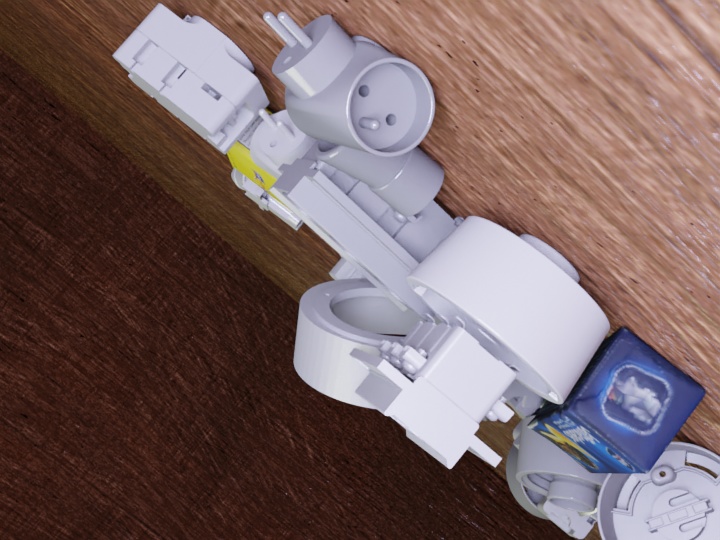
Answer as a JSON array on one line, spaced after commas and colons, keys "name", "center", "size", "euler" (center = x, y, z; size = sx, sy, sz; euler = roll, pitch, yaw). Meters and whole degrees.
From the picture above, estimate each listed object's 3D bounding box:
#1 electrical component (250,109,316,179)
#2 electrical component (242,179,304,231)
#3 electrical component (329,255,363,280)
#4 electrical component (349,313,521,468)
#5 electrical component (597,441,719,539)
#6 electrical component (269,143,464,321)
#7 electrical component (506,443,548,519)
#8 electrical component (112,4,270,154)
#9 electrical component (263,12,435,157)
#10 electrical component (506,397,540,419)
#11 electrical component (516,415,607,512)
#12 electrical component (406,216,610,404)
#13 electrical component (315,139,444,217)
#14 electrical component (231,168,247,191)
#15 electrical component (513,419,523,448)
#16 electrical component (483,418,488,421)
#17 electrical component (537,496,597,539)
[{"name": "electrical component", "center": [-0.042, -0.082, 0.726], "size": [0.077, 0.044, 0.079], "euler": [35, 172, 36]}, {"name": "electrical component", "center": [-0.069, -0.070, 0.983], "size": [0.064, 0.042, 0.081], "euler": [36, 175, 1]}, {"name": "electrical component", "center": [0.000, 0.000, 0.907], "size": [0.047, 0.076, 0.065], "euler": [38, 174, 15]}, {"name": "electrical component", "center": [0.041, 0.063, 0.600], "size": [0.079, 0.063, 0.121], "euler": [40, 174, -5]}, {"name": "electrical component", "center": [0.216, 0.168, 0.730], "size": [0.099, 0.099, 0.064], "euler": [36, 179, 29]}, {"name": "electrical component", "center": [0.013, -0.032, 0.669], "size": [0.121, 0.063, 0.079], "euler": [42, 173, -20]}, {"name": "electrical component", "center": [0.206, 0.214, 1.139], "size": [0.099, 0.099, 0.064], "euler": [40, 167, 2]}, {"name": "electrical component", "center": [-0.110, -0.131, 0.722], "size": [0.089, 0.055, 0.050], "euler": [38, 174, 12]}, {"name": "electrical component", "center": [-0.013, -0.090, 0.496], "size": [0.079, 0.044, 0.077], "euler": [43, 173, -27]}, {"name": "electrical component", "center": [0.147, 0.107, 0.958], "size": [0.064, 0.042, 0.081], "euler": [37, 173, 37]}, {"name": "electrical component", "center": [0.183, 0.169, 0.906], "size": [0.108, 0.060, 0.108], "euler": [14, 158, 6]}, {"name": "electrical component", "center": [0.086, 0.016, 0.586], "size": [0.108, 0.060, 0.108], "euler": [39, 174, 5]}, {"name": "electrical component", "center": [0.014, -0.059, 0.581], "size": [0.065, 0.044, 0.044], "euler": [37, 175, -26]}, {"name": "electrical component", "center": [-0.100, -0.091, 1.051], "size": [0.035, 0.035, 0.061], "euler": [44, 170, -34]}, {"name": "electrical component", "center": [0.186, 0.159, 1.021], "size": [0.054, 0.059, 0.095], "euler": [40, 174, -4]}, {"name": "electrical component", "center": [0.097, 0.087, 1.028], "size": [0.108, 0.060, 0.108], "euler": [39, 174, 5]}, {"name": "electrical component", "center": [0.224, 0.217, 1.071], "size": [0.050, 0.089, 0.055], "euler": [39, 173, 9]}]
